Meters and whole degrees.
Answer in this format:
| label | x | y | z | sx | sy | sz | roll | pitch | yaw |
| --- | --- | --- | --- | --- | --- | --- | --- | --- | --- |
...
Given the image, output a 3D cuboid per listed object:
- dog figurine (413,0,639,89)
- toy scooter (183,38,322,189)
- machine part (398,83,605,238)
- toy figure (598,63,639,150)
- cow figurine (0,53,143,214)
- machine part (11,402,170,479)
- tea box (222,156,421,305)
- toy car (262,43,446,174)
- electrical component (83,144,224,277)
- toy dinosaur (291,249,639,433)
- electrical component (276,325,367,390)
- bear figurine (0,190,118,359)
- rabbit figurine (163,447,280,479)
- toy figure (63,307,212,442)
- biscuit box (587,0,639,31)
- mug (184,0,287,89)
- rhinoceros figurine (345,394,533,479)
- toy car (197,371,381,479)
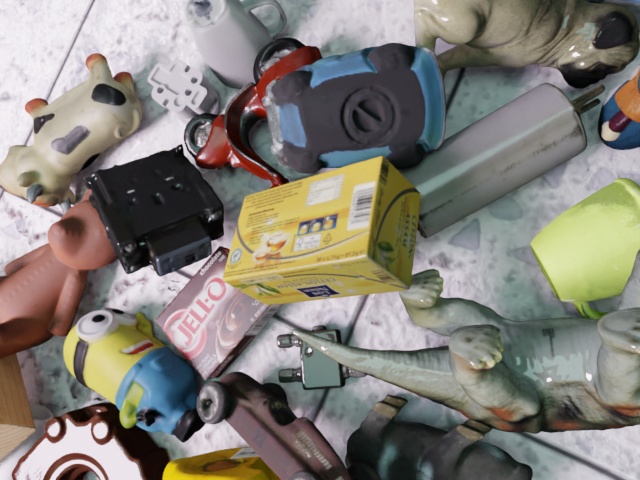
| label | x | y | z | sx | sy | sz | roll | pitch | yaw |
| --- | --- | --- | --- | --- | --- | --- | --- | --- | --- |
| dog figurine | 0.190 | -0.209 | 0.485 | 0.191 | 0.172 | 0.121 | 8 | 93 | 23 |
| toy scooter | -0.050 | -0.119 | 0.580 | 0.184 | 0.075 | 0.135 | -40 | 74 | 7 |
| machine part | 0.156 | -0.073 | 0.512 | 0.243 | 0.079 | 0.079 | -31 | 74 | 8 |
| toy figure | 0.274 | -0.116 | 0.448 | 0.058 | 0.154 | 0.064 | 28 | 89 | 16 |
| cow figurine | -0.299 | -0.116 | 0.645 | 0.195 | 0.085 | 0.127 | -33 | 67 | 7 |
| machine part | -0.244 | 0.268 | 0.569 | 0.180 | 0.056 | 0.179 | -2 | 81 | 15 |
| tea box | -0.001 | -0.001 | 0.486 | 0.170 | 0.068 | 0.098 | -10 | 57 | 41 |
| toy car | 0.031 | -0.120 | 0.507 | 0.162 | 0.103 | 0.109 | -11 | 106 | 2 |
| electrical component | -0.167 | -0.027 | 0.562 | 0.115 | 0.058 | 0.134 | -27 | 62 | -23 |
| toy dinosaur | 0.189 | 0.111 | 0.444 | 0.405 | 0.192 | 0.131 | -6 | 36 | 31 |
| electrical component | 0.002 | 0.119 | 0.548 | 0.094 | 0.021 | 0.063 | -7 | 77 | 14 |
| bear figurine | -0.296 | 0.028 | 0.593 | 0.196 | 0.132 | 0.120 | -47 | 74 | 9 |
| rabbit figurine | -0.090 | 0.290 | 0.492 | 0.162 | 0.122 | 0.173 | -12 | 87 | 9 |
| toy figure | -0.195 | 0.143 | 0.567 | 0.180 | 0.082 | 0.089 | 35 | 89 | 16 |
| biscuit box | 0.260 | -0.259 | 0.529 | 0.203 | 0.059 | 0.062 | 21 | 87 | 17 |
| mug | -0.093 | -0.232 | 0.595 | 0.110 | 0.107 | 0.081 | -25 | 76 | 12 |
| rhinoceros figurine | 0.113 | 0.211 | 0.473 | 0.191 | 0.073 | 0.112 | 19 | 84 | 18 |
| toy car | -0.028 | 0.176 | 0.476 | 0.202 | 0.089 | 0.053 | 25 | 92 | 45 |
